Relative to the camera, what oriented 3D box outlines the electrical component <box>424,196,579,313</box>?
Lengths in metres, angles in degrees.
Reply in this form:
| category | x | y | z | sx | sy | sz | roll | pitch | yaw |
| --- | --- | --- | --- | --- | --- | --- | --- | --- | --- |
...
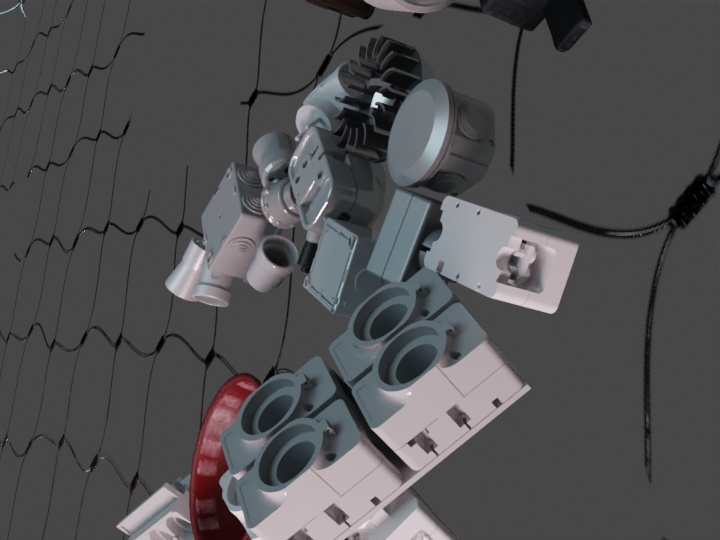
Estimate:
| category | x | y | z | sx | sy | sz | roll | pitch | yaw |
| --- | --- | --- | --- | --- | --- | --- | --- | --- | --- |
| electrical component | 0.091 | -0.010 | 0.681 | 0.089 | 0.056 | 0.050 | 29 | 102 | 61 |

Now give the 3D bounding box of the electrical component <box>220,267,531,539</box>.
| category | x | y | z | sx | sy | sz | roll | pitch | yaw |
| --- | --- | --- | --- | --- | --- | --- | --- | --- | --- |
| electrical component | 0.002 | 0.090 | 0.697 | 0.186 | 0.060 | 0.105 | -40 | 31 | 3 |

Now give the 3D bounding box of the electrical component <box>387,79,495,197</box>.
| category | x | y | z | sx | sy | sz | roll | pitch | yaw |
| --- | --- | --- | --- | --- | --- | --- | --- | --- | --- |
| electrical component | 0.059 | -0.095 | 0.786 | 0.080 | 0.051 | 0.080 | -36 | 47 | 51 |

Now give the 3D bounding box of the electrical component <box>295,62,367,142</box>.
| category | x | y | z | sx | sy | sz | roll | pitch | yaw |
| --- | --- | --- | --- | --- | --- | --- | --- | --- | --- |
| electrical component | -0.030 | -0.138 | 0.953 | 0.079 | 0.044 | 0.077 | -46 | 4 | -42 |

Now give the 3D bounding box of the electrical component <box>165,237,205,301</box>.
| category | x | y | z | sx | sy | sz | roll | pitch | yaw |
| --- | --- | --- | --- | --- | --- | --- | --- | --- | --- |
| electrical component | -0.184 | -0.003 | 1.201 | 0.065 | 0.044 | 0.044 | -60 | 31 | 17 |

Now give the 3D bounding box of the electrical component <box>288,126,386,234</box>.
| category | x | y | z | sx | sy | sz | roll | pitch | yaw |
| --- | --- | --- | --- | --- | --- | --- | --- | --- | --- |
| electrical component | -0.017 | -0.071 | 0.905 | 0.053 | 0.059 | 0.095 | -56 | 33 | 32 |

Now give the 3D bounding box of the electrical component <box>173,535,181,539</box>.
| category | x | y | z | sx | sy | sz | roll | pitch | yaw |
| --- | --- | --- | --- | --- | --- | --- | --- | --- | --- |
| electrical component | -0.144 | 0.271 | 0.962 | 0.044 | 0.079 | 0.077 | -38 | -9 | -50 |

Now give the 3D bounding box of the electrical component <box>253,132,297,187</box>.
| category | x | y | z | sx | sy | sz | roll | pitch | yaw |
| --- | --- | --- | --- | --- | --- | --- | --- | --- | --- |
| electrical component | -0.078 | -0.102 | 1.048 | 0.045 | 0.045 | 0.055 | -59 | 32 | 28 |

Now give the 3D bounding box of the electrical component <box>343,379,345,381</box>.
| category | x | y | z | sx | sy | sz | roll | pitch | yaw |
| --- | --- | --- | --- | --- | --- | --- | --- | --- | --- |
| electrical component | 0.011 | 0.076 | 0.800 | 0.081 | 0.043 | 0.043 | -55 | 34 | 34 |

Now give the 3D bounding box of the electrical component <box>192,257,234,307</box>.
| category | x | y | z | sx | sy | sz | roll | pitch | yaw |
| --- | --- | --- | --- | --- | --- | --- | --- | --- | --- |
| electrical component | -0.153 | 0.011 | 1.137 | 0.040 | 0.040 | 0.046 | -15 | 59 | 59 |

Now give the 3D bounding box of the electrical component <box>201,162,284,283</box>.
| category | x | y | z | sx | sy | sz | roll | pitch | yaw |
| --- | --- | --- | --- | --- | --- | --- | --- | --- | --- |
| electrical component | -0.122 | -0.050 | 1.099 | 0.099 | 0.048 | 0.099 | -54 | 34 | 34 |

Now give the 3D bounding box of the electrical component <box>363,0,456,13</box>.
| category | x | y | z | sx | sy | sz | roll | pitch | yaw |
| --- | --- | --- | --- | --- | --- | --- | --- | --- | --- |
| electrical component | 0.045 | -0.251 | 0.833 | 0.060 | 0.108 | 0.108 | 36 | 109 | 54 |

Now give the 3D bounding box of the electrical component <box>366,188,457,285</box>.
| category | x | y | z | sx | sy | sz | roll | pitch | yaw |
| --- | --- | --- | --- | --- | --- | --- | --- | --- | --- |
| electrical component | 0.054 | -0.013 | 0.760 | 0.077 | 0.047 | 0.065 | 27 | 100 | 45 |

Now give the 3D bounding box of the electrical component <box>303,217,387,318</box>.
| category | x | y | z | sx | sy | sz | roll | pitch | yaw |
| --- | --- | --- | --- | --- | --- | --- | --- | --- | --- |
| electrical component | 0.000 | 0.000 | 0.845 | 0.096 | 0.061 | 0.061 | -143 | 69 | -67 |

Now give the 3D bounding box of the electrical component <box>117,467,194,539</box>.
| category | x | y | z | sx | sy | sz | roll | pitch | yaw |
| --- | --- | --- | --- | --- | --- | --- | --- | --- | --- |
| electrical component | -0.172 | 0.237 | 1.030 | 0.121 | 0.079 | 0.063 | -42 | 13 | 46 |

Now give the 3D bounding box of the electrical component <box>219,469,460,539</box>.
| category | x | y | z | sx | sy | sz | roll | pitch | yaw |
| --- | --- | --- | --- | --- | --- | --- | --- | --- | --- |
| electrical component | -0.023 | 0.166 | 0.755 | 0.105 | 0.060 | 0.186 | -45 | 30 | -4 |

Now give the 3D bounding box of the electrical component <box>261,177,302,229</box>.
| category | x | y | z | sx | sy | sz | roll | pitch | yaw |
| --- | --- | --- | --- | --- | --- | --- | --- | --- | --- |
| electrical component | -0.059 | -0.067 | 0.998 | 0.062 | 0.048 | 0.048 | -19 | 61 | 49 |

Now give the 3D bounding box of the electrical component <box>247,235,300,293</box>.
| category | x | y | z | sx | sy | sz | roll | pitch | yaw |
| --- | --- | --- | --- | --- | --- | --- | --- | --- | --- |
| electrical component | -0.084 | -0.005 | 1.018 | 0.046 | 0.040 | 0.040 | -52 | 35 | 46 |
